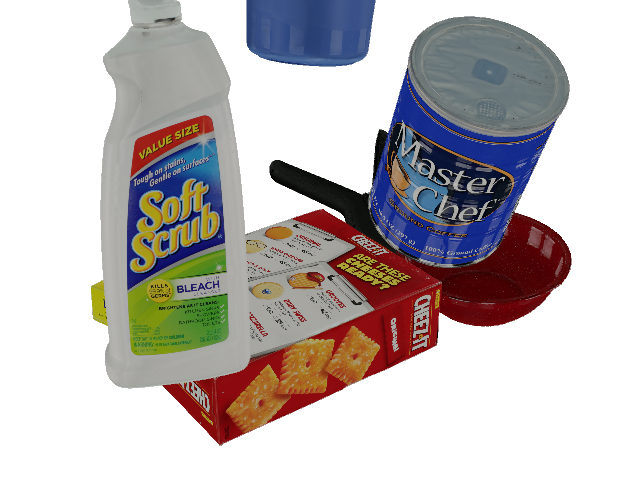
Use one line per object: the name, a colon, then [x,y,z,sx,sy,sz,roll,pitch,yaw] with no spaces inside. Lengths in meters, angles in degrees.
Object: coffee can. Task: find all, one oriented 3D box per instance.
coffee can: [0.095,-0.063,0.718,0.102,0.103,0.140,0,-38,-11]

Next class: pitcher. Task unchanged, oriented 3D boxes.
pitcher: [0.003,-0.272,0.894,0.145,0.243,0.149,7,18,8]

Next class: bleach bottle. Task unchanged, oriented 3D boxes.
bleach bottle: [-0.102,-0.033,0.686,0.102,0.251,0.068,-7,21,-8]

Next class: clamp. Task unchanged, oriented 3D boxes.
clamp: [0.048,-0.038,1.198,0.164,0.210,0.036,-14,-37,-23]

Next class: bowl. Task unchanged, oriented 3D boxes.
bowl: [0.152,0.032,1.006,0.162,0.055,0.162,-1,33,1]

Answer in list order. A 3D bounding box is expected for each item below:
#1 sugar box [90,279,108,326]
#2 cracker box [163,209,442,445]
sugar box: [-0.139,0.042,1.091,0.093,0.048,0.175,18,34,29]
cracker box: [-0.035,0.061,0.863,0.213,0.072,0.164,-19,35,-31]
